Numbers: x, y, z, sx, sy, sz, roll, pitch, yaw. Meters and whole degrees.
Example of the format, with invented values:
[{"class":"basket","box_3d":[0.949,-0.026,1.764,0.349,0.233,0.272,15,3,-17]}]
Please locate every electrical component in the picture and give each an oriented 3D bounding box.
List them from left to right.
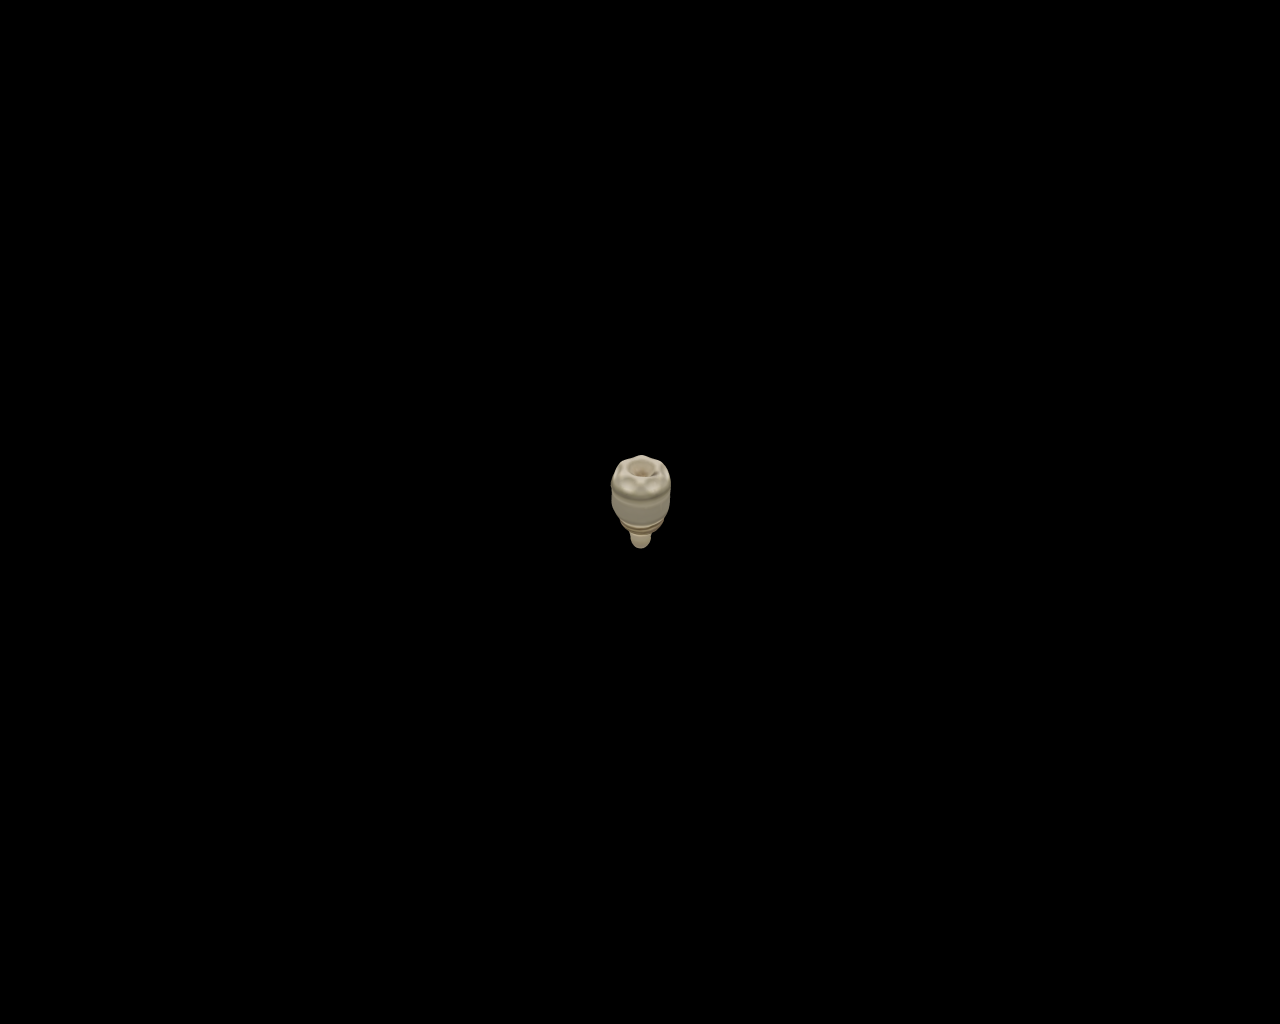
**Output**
[{"class":"electrical component","box_3d":[0.001,-0.003,0.650,0.035,0.061,0.035,0,37,0]}]
